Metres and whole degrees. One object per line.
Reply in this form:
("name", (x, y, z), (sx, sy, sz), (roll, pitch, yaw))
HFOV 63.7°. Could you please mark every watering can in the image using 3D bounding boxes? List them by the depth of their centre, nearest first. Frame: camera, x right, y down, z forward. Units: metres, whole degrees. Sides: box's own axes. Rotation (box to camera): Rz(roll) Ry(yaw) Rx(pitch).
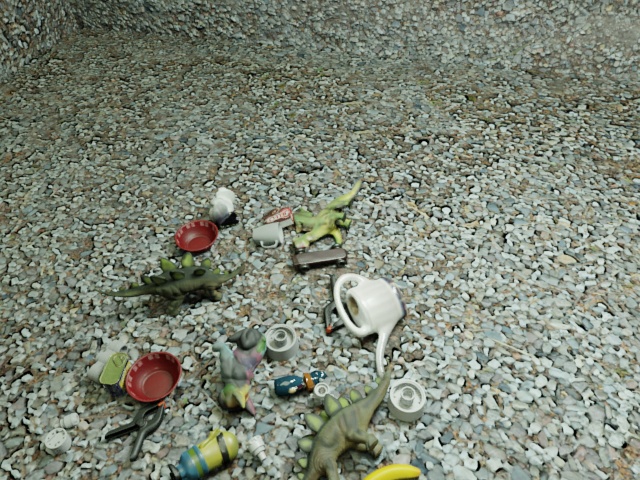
("watering can", (0.182, 0.248, 1.626), (0.226, 0.353, 0.102), (-17, -25, -26))

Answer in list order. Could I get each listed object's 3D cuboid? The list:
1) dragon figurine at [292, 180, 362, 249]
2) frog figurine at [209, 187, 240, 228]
("dragon figurine", (0.006, -0.100, 1.987), (0.243, 0.119, 0.420), (5, 44, 19))
("frog figurine", (-0.380, -0.133, 1.999), (0.122, 0.162, 0.136), (-33, -23, 10))
